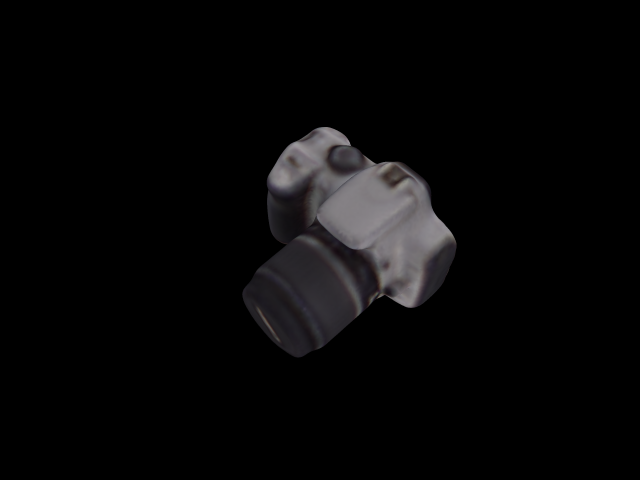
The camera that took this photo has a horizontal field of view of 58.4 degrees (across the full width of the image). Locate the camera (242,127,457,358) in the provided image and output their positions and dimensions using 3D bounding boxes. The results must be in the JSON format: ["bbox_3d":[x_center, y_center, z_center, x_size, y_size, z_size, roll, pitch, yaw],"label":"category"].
[{"bbox_3d":[0.004,0.001,0.400,0.137,0.101,0.143,-39,66,-22],"label":"camera"}]
